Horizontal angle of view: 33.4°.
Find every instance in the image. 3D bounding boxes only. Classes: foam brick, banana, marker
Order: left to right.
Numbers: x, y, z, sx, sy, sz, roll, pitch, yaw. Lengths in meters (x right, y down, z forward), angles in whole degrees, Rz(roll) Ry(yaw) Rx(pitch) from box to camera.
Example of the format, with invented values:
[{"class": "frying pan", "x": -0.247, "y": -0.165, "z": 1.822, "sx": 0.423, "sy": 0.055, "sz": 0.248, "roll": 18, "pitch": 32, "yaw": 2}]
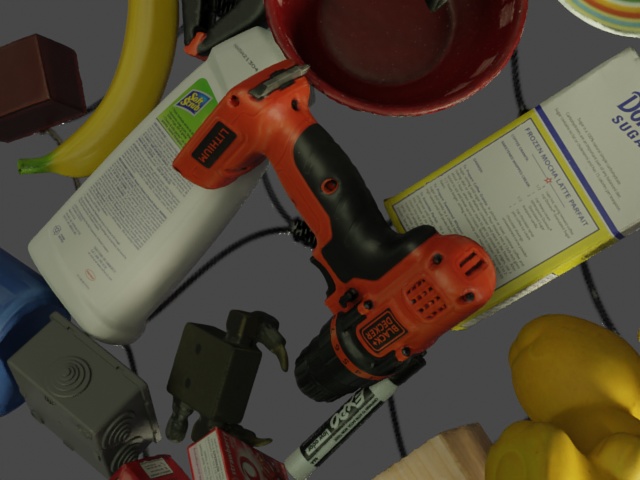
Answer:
[{"class": "foam brick", "x": -0.221, "y": -0.111, "z": 0.790, "sx": 0.078, "sy": 0.051, "sz": 0.053, "roll": -16, "pitch": 79, "yaw": 20}, {"class": "banana", "x": -0.139, "y": -0.121, "z": 0.753, "sx": 0.037, "sy": 0.069, "sz": 0.198, "roll": 27, "pitch": 90, "yaw": 57}, {"class": "marker", "x": 0.024, "y": 0.111, "z": 0.691, "sx": 0.121, "sy": 0.020, "sz": 0.020, "roll": -46, "pitch": 72, "yaw": 13}]

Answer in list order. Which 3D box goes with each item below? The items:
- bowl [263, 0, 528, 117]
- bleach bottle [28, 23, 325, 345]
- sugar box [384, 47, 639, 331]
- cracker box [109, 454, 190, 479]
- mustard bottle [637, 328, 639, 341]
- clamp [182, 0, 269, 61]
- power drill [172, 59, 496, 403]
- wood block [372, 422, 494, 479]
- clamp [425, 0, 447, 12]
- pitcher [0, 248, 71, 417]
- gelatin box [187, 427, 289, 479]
[{"class": "bowl", "x": 0.044, "y": -0.147, "z": 0.664, "sx": 0.162, "sy": 0.055, "sz": 0.162, "roll": 1, "pitch": 79, "yaw": -3}, {"class": "bleach bottle", "x": -0.083, "y": -0.048, "z": 0.724, "sx": 0.251, "sy": 0.068, "sz": 0.103, "roll": -45, "pitch": 71, "yaw": 11}, {"class": "sugar box", "x": 0.135, "y": -0.027, "z": 0.643, "sx": 0.176, "sy": 0.048, "sz": 0.093, "roll": -31, "pitch": 76, "yaw": 14}, {"class": "cracker box", "x": -0.098, "y": 0.275, "z": 0.702, "sx": 0.214, "sy": 0.072, "sz": 0.164, "roll": 46, "pitch": 104, "yaw": 18}, {"class": "mustard bottle", "x": 0.266, "y": 0.081, "z": 0.571, "sx": 0.192, "sy": 0.058, "sz": 0.096, "roll": 22, "pitch": 115, "yaw": 23}, {"class": "clamp", "x": -0.037, "y": -0.198, "z": 0.729, "sx": 0.120, "sy": 0.039, "sz": 0.171, "roll": 23, "pitch": 99, "yaw": 28}, {"class": "power drill", "x": -0.004, "y": 0.001, "z": 0.642, "sx": 0.187, "sy": 0.057, "sz": 0.185, "roll": 50, "pitch": 137, "yaw": 2}, {"class": "wood block", "x": 0.103, "y": 0.217, "z": 0.610, "sx": 0.091, "sy": 0.090, "sz": 0.206, "roll": -38, "pitch": 72, "yaw": 15}, {"class": "clamp", "x": 0.145, "y": -0.218, "z": 0.635, "sx": 0.164, "sy": 0.036, "sz": 0.210, "roll": 2, "pitch": 83, "yaw": -4}, {"class": "pitcher", "x": -0.309, "y": 0.039, "z": 0.781, "sx": 0.243, "sy": 0.149, "sz": 0.144, "roll": 28, "pitch": 61, "yaw": 18}, {"class": "gelatin box", "x": -0.043, "y": 0.170, "z": 0.668, "sx": 0.030, "sy": 0.073, "sz": 0.089, "roll": -36, "pitch": 44, "yaw": 16}]
